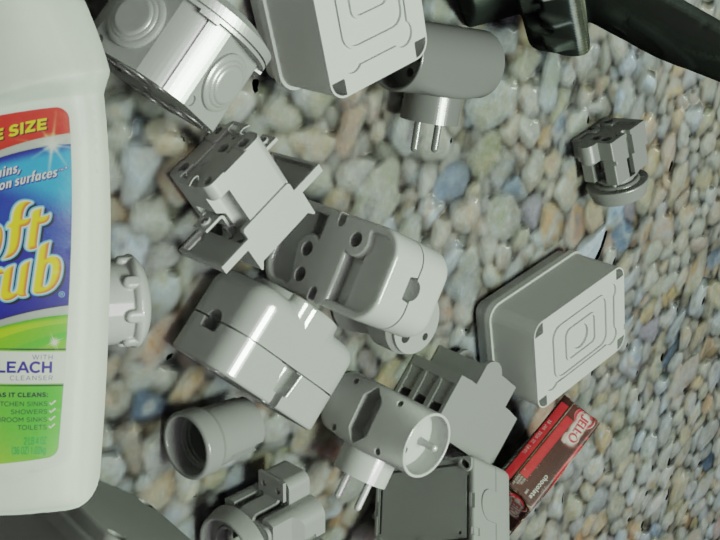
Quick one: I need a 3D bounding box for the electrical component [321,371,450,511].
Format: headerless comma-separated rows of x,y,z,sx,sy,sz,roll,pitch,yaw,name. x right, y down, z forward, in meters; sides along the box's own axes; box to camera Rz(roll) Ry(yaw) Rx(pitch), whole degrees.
0.008,0.115,0.693,0.043,0.077,0.079,30,85,-47,electrical component

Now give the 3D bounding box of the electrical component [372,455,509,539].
0.054,0.171,0.756,0.061,0.096,0.061,31,53,-47,electrical component

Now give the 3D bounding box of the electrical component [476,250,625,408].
0.145,0.042,0.818,0.113,0.057,0.078,-30,125,-34,electrical component

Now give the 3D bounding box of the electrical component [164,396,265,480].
-0.083,0.095,0.621,0.046,0.040,0.040,-14,116,-48,electrical component

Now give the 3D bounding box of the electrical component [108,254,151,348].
-0.137,0.017,0.533,0.062,0.048,0.048,-5,110,-25,electrical component

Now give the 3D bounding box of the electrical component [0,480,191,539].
-0.131,0.149,0.544,0.056,0.109,0.109,-58,136,-8,electrical component

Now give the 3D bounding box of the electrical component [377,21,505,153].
0.045,-0.112,0.664,0.077,0.044,0.079,-5,109,-44,electrical component

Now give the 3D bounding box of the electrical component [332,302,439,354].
0.016,0.025,0.682,0.045,0.055,0.045,-19,119,-39,electrical component

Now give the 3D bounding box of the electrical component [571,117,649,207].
0.196,-0.082,0.828,0.066,0.048,0.055,-34,120,-32,electrical component

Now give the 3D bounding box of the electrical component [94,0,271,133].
-0.087,-0.106,0.508,0.080,0.080,0.051,38,84,-46,electrical component

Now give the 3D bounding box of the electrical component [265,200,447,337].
0.000,0.000,0.625,0.059,0.095,0.053,23,89,-48,electrical component

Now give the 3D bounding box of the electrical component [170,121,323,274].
-0.065,-0.041,0.583,0.081,0.042,0.063,-49,131,-20,electrical component

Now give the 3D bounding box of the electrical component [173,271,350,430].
-0.052,0.044,0.620,0.095,0.054,0.059,42,75,-46,electrical component

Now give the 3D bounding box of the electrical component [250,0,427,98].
-0.016,-0.158,0.573,0.078,0.057,0.113,-33,127,-32,electrical component

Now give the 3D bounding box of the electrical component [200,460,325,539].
-0.060,0.164,0.659,0.057,0.058,0.078,-20,119,-43,electrical component
